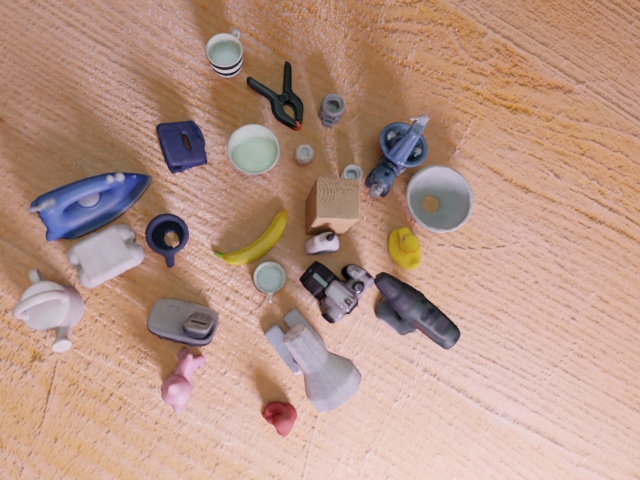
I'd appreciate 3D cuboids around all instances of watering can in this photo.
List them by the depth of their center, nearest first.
[{"bbox_3d":[-0.548,0.139,1.160,0.173,0.194,0.101,43,77,0],"label":"watering can"}]

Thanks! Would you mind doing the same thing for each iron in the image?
[{"bbox_3d":[-0.493,-0.099,1.234,0.258,0.141,0.118,-28,86,-12],"label":"iron"}]

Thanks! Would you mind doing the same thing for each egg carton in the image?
[{"bbox_3d":[-0.468,0.033,1.254,0.150,0.069,0.107,-30,86,-12],"label":"egg carton"}]

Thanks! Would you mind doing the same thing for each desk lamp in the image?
[{"bbox_3d":[-0.021,0.251,1.213,0.118,0.213,0.203,-39,88,-12],"label":"desk lamp"}]

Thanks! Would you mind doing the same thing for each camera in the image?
[{"bbox_3d":[0.033,0.100,1.304,0.137,0.100,0.143,42,77,0],"label":"camera"}]

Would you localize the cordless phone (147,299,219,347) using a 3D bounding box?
[{"bbox_3d":[-0.290,0.172,1.199,0.147,0.185,0.094,11,79,-7],"label":"cordless phone"}]

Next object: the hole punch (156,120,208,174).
[{"bbox_3d":[-0.313,-0.220,1.308,0.101,0.091,0.109,-20,84,-11],"label":"hole punch"}]

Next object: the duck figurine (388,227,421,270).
[{"bbox_3d":[0.208,0.017,1.352,0.077,0.086,0.104,-20,84,-11],"label":"duck figurine"}]

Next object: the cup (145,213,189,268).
[{"bbox_3d":[-0.331,0.007,1.266,0.092,0.095,0.118,-8,82,-10],"label":"cup"}]

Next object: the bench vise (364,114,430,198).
[{"bbox_3d":[0.190,-0.191,1.315,0.121,0.219,0.207,14,79,-6],"label":"bench vise"}]

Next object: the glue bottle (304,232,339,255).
[{"bbox_3d":[0.012,0.005,1.279,0.078,0.173,0.037,-10,82,-10],"label":"glue bottle"}]

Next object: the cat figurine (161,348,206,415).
[{"bbox_3d":[-0.295,0.297,1.213,0.067,0.117,0.128,21,78,-4],"label":"cat figurine"}]

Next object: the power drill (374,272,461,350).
[{"bbox_3d":[0.193,0.157,1.265,0.229,0.208,0.076,36,78,-1],"label":"power drill"}]

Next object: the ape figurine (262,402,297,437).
[{"bbox_3d":[-0.084,0.390,1.243,0.076,0.092,0.078,-11,83,-10],"label":"ape figurine"}]

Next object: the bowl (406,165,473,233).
[{"bbox_3d":[0.280,-0.093,1.387,0.167,0.074,0.167,1,81,-8],"label":"bowl"}]
